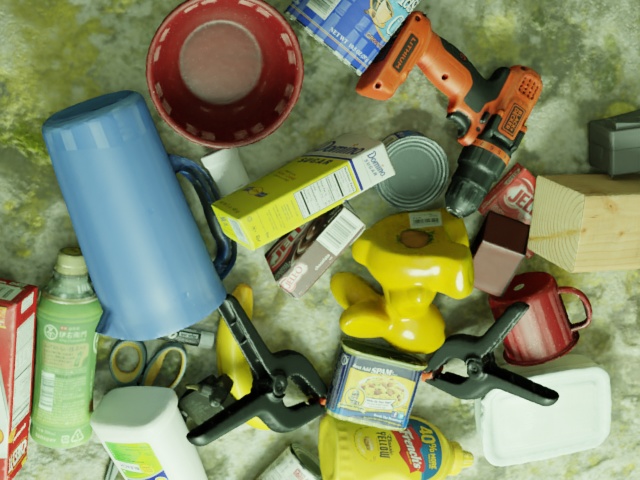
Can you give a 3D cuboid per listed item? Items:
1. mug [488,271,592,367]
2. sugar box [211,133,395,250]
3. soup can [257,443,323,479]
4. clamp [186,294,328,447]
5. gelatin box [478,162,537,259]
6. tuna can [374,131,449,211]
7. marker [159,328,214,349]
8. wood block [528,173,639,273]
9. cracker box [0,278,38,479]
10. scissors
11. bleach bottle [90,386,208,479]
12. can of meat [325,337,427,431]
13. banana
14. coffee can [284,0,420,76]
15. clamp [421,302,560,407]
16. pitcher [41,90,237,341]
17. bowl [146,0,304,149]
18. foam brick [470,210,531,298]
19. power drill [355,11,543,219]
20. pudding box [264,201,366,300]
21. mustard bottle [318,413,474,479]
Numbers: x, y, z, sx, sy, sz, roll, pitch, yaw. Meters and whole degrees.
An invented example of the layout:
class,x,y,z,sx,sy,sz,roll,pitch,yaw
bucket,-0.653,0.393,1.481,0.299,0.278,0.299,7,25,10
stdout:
class,x,y,z,sx,sy,sz,roll,pitch,yaw
mug,0.257,0.087,1.241,0.117,0.093,0.081,-14,108,25
sugar box,-0.018,-0.054,1.124,0.176,0.093,0.048,-32,113,-15
soup can,-0.043,0.301,1.274,0.068,0.068,0.102,40,97,-20
clamp,-0.060,0.153,1.199,0.209,0.036,0.164,16,77,-47
gelatin box,0.235,-0.033,1.232,0.089,0.030,0.073,42,97,-21
tuna can,0.099,-0.078,1.189,0.086,0.034,0.086,-3,109,-10
marker,-0.180,0.104,1.207,0.121,0.020,0.020,12,106,-15
wood block,0.351,-0.023,1.205,0.205,0.091,0.090,-3,109,-23
cracker box,-0.391,0.139,1.132,0.164,0.072,0.214,10,108,6
scissors,-0.230,0.192,1.229,0.096,0.016,0.202,34,99,-18
bleach bottle,-0.168,0.280,1.224,0.103,0.068,0.251,-3,125,30
can of meat,0.063,0.167,1.232,0.102,0.057,0.084,14,98,-9
banana,-0.086,0.147,1.233,0.069,0.037,0.198,-27,115,-24
coffee can,0.046,-0.254,1.083,0.102,0.103,0.140,37,99,-20
clamp,0.188,0.132,1.227,0.039,0.172,0.120,-10,93,-52
pitcher,-0.188,-0.030,1.112,0.145,0.149,0.243,-14,108,10
bowl,-0.100,-0.179,1.106,0.162,0.055,0.162,-3,109,-10
foam brick,0.199,0.016,1.209,0.051,0.053,0.078,19,136,1
power drill,0.133,-0.140,1.142,0.187,0.057,0.184,32,78,-20
pudding box,-0.008,0.001,1.167,0.039,0.090,0.113,42,96,-22
mustard bottle,0.096,0.256,1.271,0.191,0.096,0.058,8,141,-21
